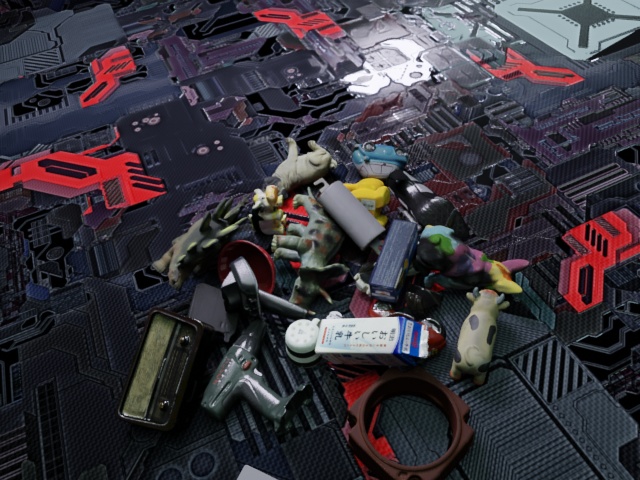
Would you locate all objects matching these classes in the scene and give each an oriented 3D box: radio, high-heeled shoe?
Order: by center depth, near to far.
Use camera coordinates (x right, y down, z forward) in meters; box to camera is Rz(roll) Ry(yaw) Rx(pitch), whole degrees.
[{"bbox_3d":[-0.307,0.262,1.087,0.131,0.073,0.229,12,78,15],"label":"radio"},{"bbox_3d":[0.266,-0.086,1.335,0.249,0.145,0.086,42,102,7],"label":"high-heeled shoe"}]

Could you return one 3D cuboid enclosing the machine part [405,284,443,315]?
[{"bbox_3d":[0.225,0.127,1.183,0.084,0.039,0.139,24,14,20],"label":"machine part"}]

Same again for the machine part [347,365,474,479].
[{"bbox_3d":[0.166,0.349,1.001,0.201,0.087,0.202,-37,56,-24],"label":"machine part"}]

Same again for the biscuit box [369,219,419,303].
[{"bbox_3d":[0.171,0.044,1.213,0.063,0.059,0.203,10,51,22],"label":"biscuit box"}]

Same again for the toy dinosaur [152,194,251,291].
[{"bbox_3d":[-0.267,-0.010,1.306,0.198,0.105,0.471,-40,13,17],"label":"toy dinosaur"}]

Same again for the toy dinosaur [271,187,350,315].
[{"bbox_3d":[-0.002,-0.004,1.323,0.192,0.131,0.405,17,47,5],"label":"toy dinosaur"}]

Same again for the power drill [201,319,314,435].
[{"bbox_3d":[-0.118,0.283,1.099,0.207,0.085,0.232,26,58,22],"label":"power drill"}]

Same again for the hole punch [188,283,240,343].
[{"bbox_3d":[-0.246,0.175,1.219,0.116,0.092,0.142,20,44,-16],"label":"hole punch"}]

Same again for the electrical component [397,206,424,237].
[{"bbox_3d":[0.279,-0.052,1.363,0.134,0.058,0.115,-20,51,-11],"label":"electrical component"}]

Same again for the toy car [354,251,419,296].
[{"bbox_3d":[0.175,0.067,1.271,0.202,0.056,0.074,-29,49,-14],"label":"toy car"}]

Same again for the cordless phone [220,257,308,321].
[{"bbox_3d":[-0.113,0.123,1.160,0.184,0.146,0.089,19,56,10],"label":"cordless phone"}]

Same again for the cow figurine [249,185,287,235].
[{"bbox_3d":[-0.139,-0.078,1.364,0.098,0.167,0.068,1,54,6],"label":"cow figurine"}]

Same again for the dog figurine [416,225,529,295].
[{"bbox_3d":[0.339,0.054,1.185,0.219,0.191,0.108,7,57,29],"label":"dog figurine"}]

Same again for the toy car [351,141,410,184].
[{"bbox_3d":[0.164,-0.204,1.495,0.162,0.109,0.103,8,72,0],"label":"toy car"}]

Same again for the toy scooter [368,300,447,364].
[{"bbox_3d":[0.167,0.208,1.134,0.184,0.075,0.135,23,54,28],"label":"toy scooter"}]

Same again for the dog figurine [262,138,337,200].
[{"bbox_3d":[-0.058,-0.169,1.496,0.173,0.121,0.190,10,64,22],"label":"dog figurine"}]

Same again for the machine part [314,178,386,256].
[{"bbox_3d":[0.076,-0.058,1.290,0.079,0.079,0.243,-36,76,-23],"label":"machine part"}]

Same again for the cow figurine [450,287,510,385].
[{"bbox_3d":[0.326,0.183,1.101,0.086,0.127,0.195,17,55,16],"label":"cow figurine"}]

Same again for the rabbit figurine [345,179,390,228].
[{"bbox_3d":[0.114,-0.103,1.413,0.163,0.121,0.173,1,34,20],"label":"rabbit figurine"}]
